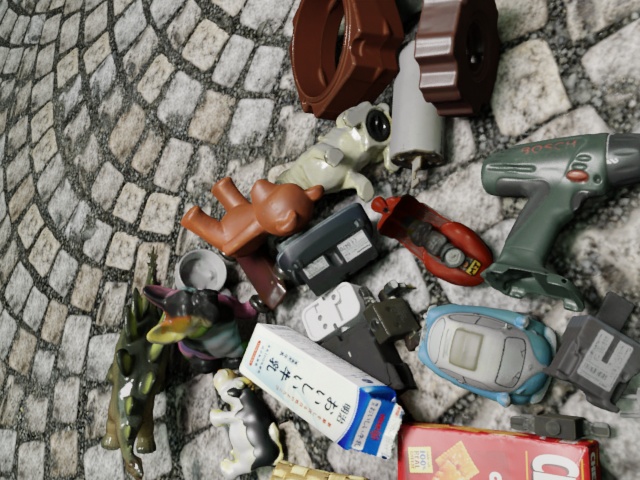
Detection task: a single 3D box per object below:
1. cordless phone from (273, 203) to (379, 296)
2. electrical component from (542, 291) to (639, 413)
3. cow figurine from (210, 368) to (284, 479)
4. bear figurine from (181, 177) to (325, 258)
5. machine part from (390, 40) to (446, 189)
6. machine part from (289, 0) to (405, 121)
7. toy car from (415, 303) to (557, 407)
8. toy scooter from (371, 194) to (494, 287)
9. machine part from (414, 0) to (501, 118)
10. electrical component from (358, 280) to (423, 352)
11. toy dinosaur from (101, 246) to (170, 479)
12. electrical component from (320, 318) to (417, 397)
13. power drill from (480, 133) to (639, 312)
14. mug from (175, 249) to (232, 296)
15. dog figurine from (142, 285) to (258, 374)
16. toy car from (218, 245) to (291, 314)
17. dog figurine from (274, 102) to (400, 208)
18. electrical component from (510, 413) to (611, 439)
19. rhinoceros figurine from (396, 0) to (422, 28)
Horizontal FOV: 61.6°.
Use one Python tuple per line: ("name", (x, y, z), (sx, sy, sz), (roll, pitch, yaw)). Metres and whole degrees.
("cordless phone", (-0.001, -0.003, 0.818), (0.146, 0.088, 0.184), (-34, 19, -4))
("electrical component", (0.300, 0.111, 0.567), (0.075, 0.047, 0.119), (36, 85, 8))
("cow figurine", (-0.115, 0.273, 0.837), (0.098, 0.068, 0.167), (-27, 66, 22))
("bear figurine", (-0.097, -0.045, 0.787), (0.196, 0.132, 0.120), (-30, 19, 53))
("machine part", (0.141, -0.191, 0.765), (0.079, 0.079, 0.243), (-4, 77, 36))
("machine part", (0.030, -0.298, 0.816), (0.201, 0.087, 0.201), (-41, 57, 56))
("toy car", (0.186, 0.125, 0.623), (0.162, 0.103, 0.109), (14, 86, 27))
("toy scooter", (0.132, -0.010, 0.687), (0.184, 0.135, 0.075), (41, 101, 35))
("machine part", (0.183, -0.247, 0.694), (0.056, 0.179, 0.179), (9, 83, 34))
("electrical component", (0.104, 0.100, 0.723), (0.045, 0.078, 0.102), (-51, 49, 39))
("toy dinosaur", (-0.311, 0.195, 0.943), (0.472, 0.105, 0.198), (-114, 39, -53))
("electrical component", (0.051, 0.187, 0.745), (0.134, 0.058, 0.115), (-40, 56, 21))
("power drill", (0.279, -0.030, 0.599), (0.232, 0.086, 0.207), (9, 74, 41))
("mug", (-0.205, 0.074, 0.948), (0.081, 0.109, 0.107), (-60, 11, -25))
("dog figurine", (-0.198, 0.137, 0.842), (0.192, 0.219, 0.108), (-27, 60, 28))
("toy car", (-0.105, 0.037, 0.902), (0.089, 0.053, 0.202), (-52, 50, 13))
("dog figurine", (0.017, -0.129, 0.839), (0.172, 0.121, 0.191), (-47, 23, -27))
("electrical component", (0.260, 0.201, 0.580), (0.094, 0.063, 0.021), (-4, 75, 35))
("rhinoceros figurine", (0.152, -0.382, 0.810), (0.190, 0.073, 0.112), (-31, 60, 27))
